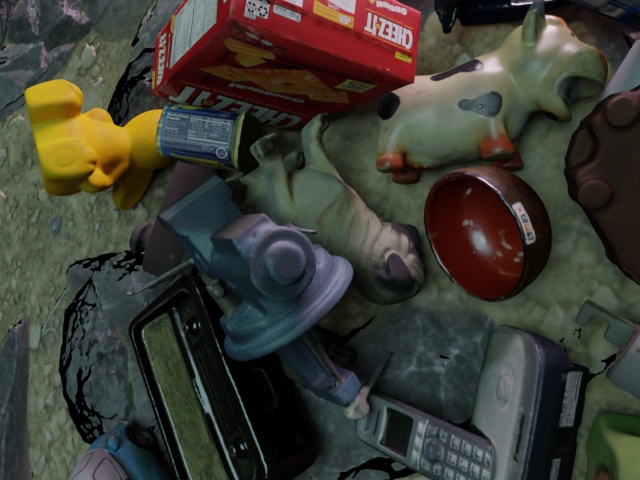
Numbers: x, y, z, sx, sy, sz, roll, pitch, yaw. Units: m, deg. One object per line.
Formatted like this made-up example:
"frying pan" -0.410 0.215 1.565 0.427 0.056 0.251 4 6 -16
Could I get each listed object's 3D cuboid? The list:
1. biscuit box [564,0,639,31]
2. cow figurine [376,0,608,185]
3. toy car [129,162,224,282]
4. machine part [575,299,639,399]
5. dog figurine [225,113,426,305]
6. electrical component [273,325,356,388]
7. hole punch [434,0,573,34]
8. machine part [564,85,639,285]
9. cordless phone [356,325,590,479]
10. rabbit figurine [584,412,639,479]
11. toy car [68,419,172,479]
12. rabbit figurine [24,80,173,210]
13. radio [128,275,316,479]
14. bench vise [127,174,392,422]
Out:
"biscuit box" 0.245 -0.194 0.386 0.203 0.059 0.062 20 91 -3
"cow figurine" 0.144 -0.125 0.473 0.195 0.085 0.127 -7 83 30
"toy car" -0.153 -0.051 0.633 0.089 0.053 0.202 21 93 5
"machine part" 0.290 0.110 0.354 0.243 0.079 0.079 35 99 29
"dog figurine" -0.003 -0.001 0.531 0.190 0.121 0.172 55 150 3
"electrical component" -0.010 0.119 0.547 0.094 0.021 0.063 15 89 29
"hole punch" 0.171 -0.261 0.487 0.116 0.092 0.142 -6 80 55
"machine part" 0.270 -0.045 0.375 0.180 0.056 0.179 3 101 17
"cordless phone" 0.114 0.136 0.452 0.184 0.088 0.146 8 86 45
"rabbit figurine" 0.262 0.190 0.330 0.170 0.159 0.121 16 80 14
"toy car" -0.227 0.287 0.592 0.162 0.103 0.109 42 103 29
"rabbit figurine" -0.248 -0.104 0.652 0.122 0.173 0.162 60 154 23
"radio" -0.106 0.155 0.553 0.131 0.073 0.230 -41 66 30
"bench vise" -0.040 0.059 0.465 0.224 0.129 0.240 -10 119 56
